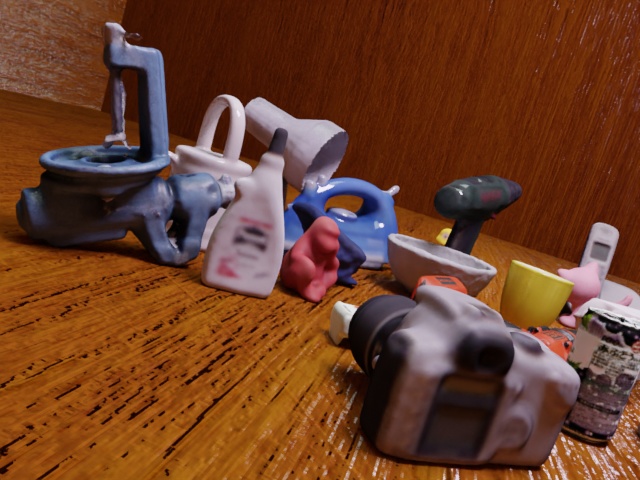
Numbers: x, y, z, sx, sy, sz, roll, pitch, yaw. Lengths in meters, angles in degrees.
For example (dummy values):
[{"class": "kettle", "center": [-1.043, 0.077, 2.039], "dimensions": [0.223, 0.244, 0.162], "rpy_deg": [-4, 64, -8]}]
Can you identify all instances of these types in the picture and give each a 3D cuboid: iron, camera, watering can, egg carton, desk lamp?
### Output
[{"class": "iron", "center": [0.030, -0.041, 0.927], "dimensions": [0.259, 0.141, 0.118], "rpy_deg": [9, 12, -41]}, {"class": "camera", "center": [0.089, 0.083, 0.416], "dimensions": [0.143, 0.101, 0.136], "rpy_deg": [13, 10, -23]}, {"class": "watering can", "center": [-0.134, -0.089, 0.742], "dimensions": [0.100, 0.194, 0.173], "rpy_deg": [22, 10, 31]}, {"class": "egg carton", "center": [0.470, 0.142, 0.875], "dimensions": [0.150, 0.069, 0.107], "rpy_deg": [14, 9, -17]}, {"class": "desk lamp", "center": [-0.076, -0.113, 0.936], "dimensions": [0.202, 0.213, 0.118], "rpy_deg": [20, 9, 18]}]

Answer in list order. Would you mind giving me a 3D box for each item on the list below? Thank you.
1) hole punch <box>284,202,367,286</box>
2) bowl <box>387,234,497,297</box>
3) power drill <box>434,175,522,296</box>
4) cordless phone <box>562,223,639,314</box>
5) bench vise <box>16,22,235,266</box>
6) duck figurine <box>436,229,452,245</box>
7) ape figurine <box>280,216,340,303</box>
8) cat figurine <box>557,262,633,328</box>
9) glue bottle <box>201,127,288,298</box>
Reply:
[{"class": "hole punch", "center": [0.007, 0.003, 0.781], "dimensions": [0.101, 0.091, 0.108], "rpy_deg": [12, 10, -28]}, {"class": "bowl", "center": [0.170, 0.050, 0.850], "dimensions": [0.167, 0.075, 0.167], "rpy_deg": [17, 9, -2]}, {"class": "power drill", "center": [0.255, -0.013, 0.968], "dimensions": [0.075, 0.208, 0.230], "rpy_deg": [24, 11, 38]}, {"class": "cordless phone", "center": [0.533, 0.071, 1.052], "dimensions": [0.147, 0.185, 0.094], "rpy_deg": [17, 9, -1]}, {"class": "bench vise", "center": [-0.183, -0.093, 0.591], "dimensions": [0.121, 0.220, 0.208], "rpy_deg": [23, 11, 35]}, {"class": "duck figurine", "center": [0.252, 0.018, 1.165], "dimensions": [0.077, 0.086, 0.104], "rpy_deg": [16, 9, -6]}, {"class": "ape figurine", "center": [-0.005, 0.018, 0.665], "dimensions": [0.078, 0.092, 0.075], "rpy_deg": [9, 12, -41]}, {"class": "cat figurine", "center": [0.460, 0.097, 0.972], "dimensions": [0.127, 0.118, 0.067], "rpy_deg": [21, 10, 24]}, {"class": "glue bottle", "center": [-0.064, -0.030, 0.583], "dimensions": [0.078, 0.173, 0.037], "rpy_deg": [14, 9, -19]}]
